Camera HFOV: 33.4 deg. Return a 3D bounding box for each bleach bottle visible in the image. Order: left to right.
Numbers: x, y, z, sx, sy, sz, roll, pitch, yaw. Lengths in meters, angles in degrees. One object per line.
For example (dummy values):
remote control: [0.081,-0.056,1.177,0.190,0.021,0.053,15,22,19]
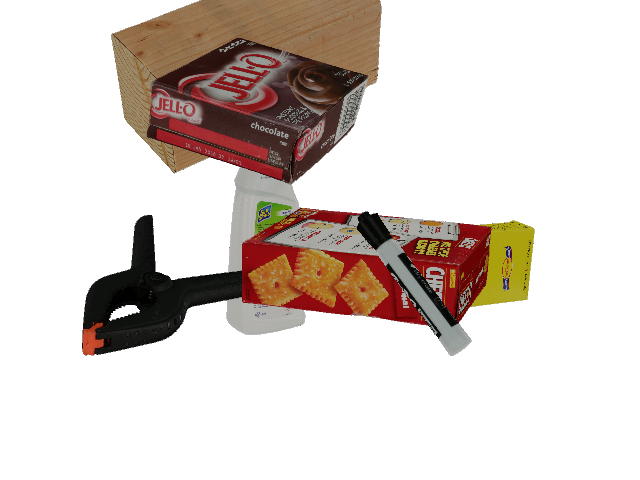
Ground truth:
bleach bottle: [-0.062,-0.012,1.322,0.102,0.251,0.068,-10,25,-34]

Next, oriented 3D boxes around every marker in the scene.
marker: [0.064,0.028,0.761,0.020,0.121,0.020,-33,-15,-10]

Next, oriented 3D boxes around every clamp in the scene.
clamp: [-0.165,0.044,1.025,0.165,0.036,0.209,26,36,25]

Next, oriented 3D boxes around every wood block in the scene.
wood block: [-0.058,-0.151,0.895,0.205,0.091,0.090,-27,52,-24]

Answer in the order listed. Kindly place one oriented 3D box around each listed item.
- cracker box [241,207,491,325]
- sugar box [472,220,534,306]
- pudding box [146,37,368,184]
cracker box: [0.049,0.024,1.065,0.214,0.072,0.164,7,15,18]
sugar box: [0.167,0.031,1.247,0.175,0.093,0.048,-6,16,-32]
pudding box: [-0.034,-0.078,0.612,0.090,0.039,0.113,19,27,14]
